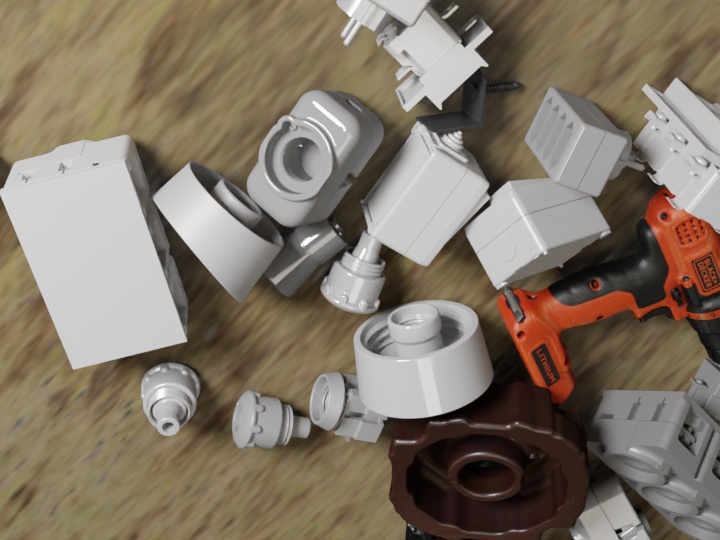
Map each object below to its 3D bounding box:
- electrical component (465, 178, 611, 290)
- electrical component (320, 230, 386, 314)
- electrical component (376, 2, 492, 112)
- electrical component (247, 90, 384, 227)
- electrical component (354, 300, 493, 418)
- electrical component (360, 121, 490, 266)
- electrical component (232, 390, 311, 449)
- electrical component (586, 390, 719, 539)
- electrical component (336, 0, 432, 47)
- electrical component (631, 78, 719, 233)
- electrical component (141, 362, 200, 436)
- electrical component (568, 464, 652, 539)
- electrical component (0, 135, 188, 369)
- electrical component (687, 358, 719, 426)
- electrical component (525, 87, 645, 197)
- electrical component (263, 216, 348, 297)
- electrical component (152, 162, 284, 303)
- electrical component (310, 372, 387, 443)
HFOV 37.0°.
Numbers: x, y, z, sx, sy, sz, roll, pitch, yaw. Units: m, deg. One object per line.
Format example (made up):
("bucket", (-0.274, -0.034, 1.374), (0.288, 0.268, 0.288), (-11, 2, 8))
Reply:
("electrical component", (0.135, -0.034, 0.806), (0.096, 0.061, 0.062), (-16, 163, -39))
("electrical component", (0.000, 0.000, 0.835), (0.048, 0.048, 0.062), (16, 108, -16))
("electrical component", (0.050, -0.156, 0.760), (0.081, 0.042, 0.064), (-43, 112, 14))
("electrical component", (-0.034, -0.079, 0.768), (0.054, 0.059, 0.095), (41, 110, 12))
("electrical component", (0.046, 0.061, 0.840), (0.108, 0.108, 0.060), (-12, 113, -1))
("electrical component", (0.054, -0.060, 0.799), (0.061, 0.061, 0.096), (29, 110, -21))
("electrical component", (-0.073, 0.127, 0.893), (0.062, 0.048, 0.048), (11, 116, -22))
("electrical component", (0.276, 0.171, 0.928), (0.150, 0.089, 0.061), (42, 64, -25))
("electrical component", (0.010, -0.183, 0.715), (0.047, 0.083, 0.075), (28, 111, -20))
("electrical component", (0.247, -0.082, 0.780), (0.079, 0.121, 0.063), (26, 114, -20))
("electrical component", (-0.152, 0.107, 0.860), (0.048, 0.062, 0.048), (-3, 118, -6))
("electrical component", (0.223, 0.232, 0.972), (0.059, 0.053, 0.095), (-29, 99, 8))
("electrical component", (-0.190, -0.014, 0.790), (0.089, 0.061, 0.150), (-14, 119, 0))
("electrical component", (0.314, 0.114, 0.938), (0.066, 0.048, 0.055), (19, 106, -17))
("electrical component", (0.173, -0.089, 0.788), (0.076, 0.083, 0.047), (17, 114, -16))
("electrical component", (-0.042, -0.015, 0.823), (0.065, 0.044, 0.044), (-37, 117, 7))
("electrical component", (-0.105, -0.029, 0.776), (0.099, 0.099, 0.064), (39, 100, -24))
("electrical component", (-0.009, 0.111, 0.892), (0.055, 0.048, 0.066), (13, 115, -22))
